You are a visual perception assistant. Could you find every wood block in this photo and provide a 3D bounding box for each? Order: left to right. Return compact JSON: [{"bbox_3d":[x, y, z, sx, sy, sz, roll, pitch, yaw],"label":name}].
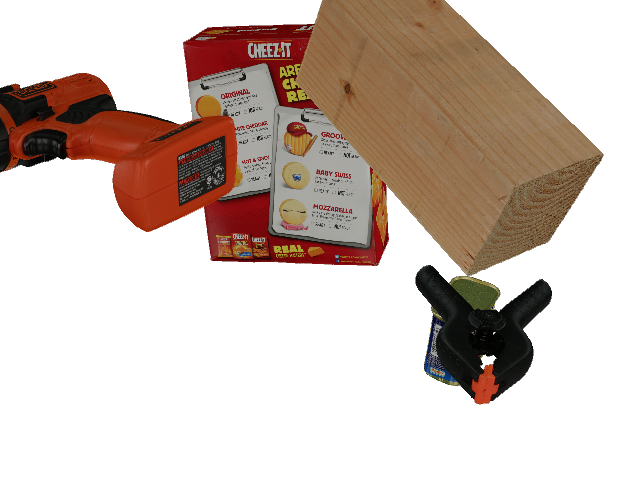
[{"bbox_3d":[0.084,-0.087,0.753,0.090,0.206,0.091,-20,-32,-34],"label":"wood block"}]

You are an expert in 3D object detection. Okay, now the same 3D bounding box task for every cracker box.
[{"bbox_3d":[-0.026,-0.087,0.975,0.164,0.214,0.072,1,24,14],"label":"cracker box"}]

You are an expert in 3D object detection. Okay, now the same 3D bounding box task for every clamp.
[{"bbox_3d":[0.147,0.074,0.898,0.120,0.039,0.171,-2,33,0],"label":"clamp"}]

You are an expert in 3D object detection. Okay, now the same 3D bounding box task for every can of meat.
[{"bbox_3d":[0.156,0.101,1.187,0.057,0.084,0.102,18,30,19],"label":"can of meat"}]

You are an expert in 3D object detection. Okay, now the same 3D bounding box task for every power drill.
[{"bbox_3d":[-0.165,-0.061,0.715,0.188,0.057,0.184,18,32,29],"label":"power drill"}]
